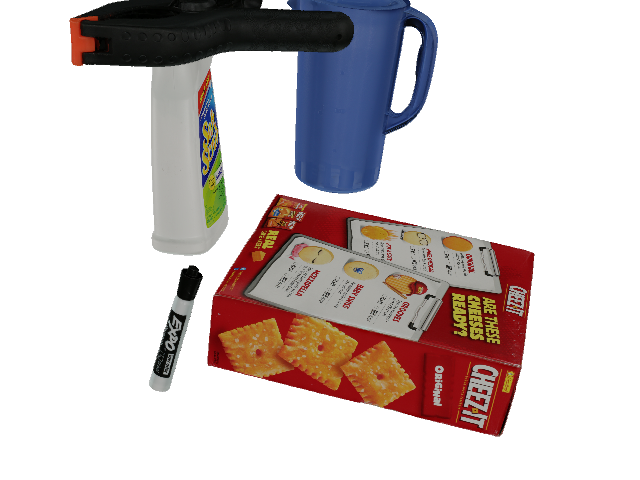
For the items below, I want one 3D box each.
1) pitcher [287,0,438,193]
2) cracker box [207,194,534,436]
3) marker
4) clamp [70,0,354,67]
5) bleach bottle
[{"bbox_3d":[0.041,-0.184,1.306,0.144,0.243,0.149,-8,28,-26],"label":"pitcher"},{"bbox_3d":[0.043,0.050,0.794,0.214,0.072,0.164,13,30,8],"label":"cracker box"},{"bbox_3d":[-0.124,0.076,0.919,0.020,0.121,0.020,16,22,-7],"label":"marker"},{"bbox_3d":[-0.078,-0.137,0.670,0.171,0.039,0.120,-8,21,-25],"label":"clamp"},{"bbox_3d":[-0.141,-0.118,1.094,0.068,0.251,0.102,5,27,13],"label":"bleach bottle"}]
